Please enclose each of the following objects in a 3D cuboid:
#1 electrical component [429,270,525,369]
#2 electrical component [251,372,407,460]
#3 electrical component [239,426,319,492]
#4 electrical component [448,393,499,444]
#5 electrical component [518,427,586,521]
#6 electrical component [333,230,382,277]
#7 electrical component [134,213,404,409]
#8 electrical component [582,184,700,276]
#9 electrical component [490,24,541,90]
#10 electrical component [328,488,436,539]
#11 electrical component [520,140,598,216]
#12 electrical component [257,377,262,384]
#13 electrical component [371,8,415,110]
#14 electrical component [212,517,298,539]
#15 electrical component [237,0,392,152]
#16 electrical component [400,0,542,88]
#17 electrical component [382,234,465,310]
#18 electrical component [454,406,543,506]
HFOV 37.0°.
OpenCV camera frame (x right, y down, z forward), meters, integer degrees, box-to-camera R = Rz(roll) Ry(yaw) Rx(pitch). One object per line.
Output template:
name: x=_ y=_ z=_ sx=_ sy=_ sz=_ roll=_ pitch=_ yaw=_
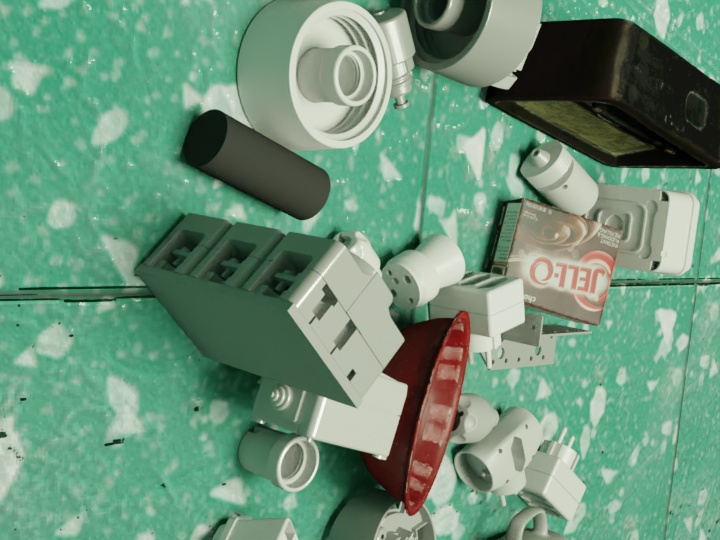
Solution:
electrical component: x=0.098 y=0.045 z=0.898 sx=0.047 sy=0.066 sz=0.076 roll=-20 pitch=111 yaw=-42
electrical component: x=-0.023 y=0.083 z=0.719 sx=0.096 sy=0.062 sz=0.061 roll=23 pitch=82 yaw=-45
electrical component: x=-0.059 y=0.133 z=0.766 sx=0.040 sy=0.046 sz=0.040 roll=-11 pitch=106 yaw=-45
electrical component: x=0.096 y=0.128 z=0.929 sx=0.062 sy=0.043 sz=0.043 roll=8 pitch=92 yaw=-48
electrical component: x=0.186 y=0.188 z=1.031 sx=0.065 sy=0.047 sz=0.076 roll=47 pitch=65 yaw=-41
electrical component: x=0.000 y=0.000 z=0.810 sx=0.035 sy=0.035 sz=0.061 roll=-55 pitch=134 yaw=-23
electrical component: x=-0.055 y=0.019 z=0.671 sx=0.061 sy=0.150 sz=0.089 roll=-52 pitch=130 yaw=-25
electrical component: x=0.254 y=-0.040 z=1.010 sx=0.057 sy=0.113 sz=0.078 roll=3 pitch=95 yaw=-44
electrical component: x=0.105 y=-0.180 z=0.861 sx=0.058 sy=0.078 sz=0.057 roll=14 pitch=108 yaw=-20
electrical component: x=0.021 y=0.225 z=0.854 sx=0.099 sy=0.064 sz=0.099 roll=-11 pitch=106 yaw=-45
electrical component: x=0.178 y=-0.085 z=0.973 sx=0.081 sy=0.043 sz=0.043 roll=37 pitch=71 yaw=-43
electrical component: x=-0.032 y=0.080 z=0.786 sx=0.063 sy=0.042 sz=0.081 roll=-47 pitch=128 yaw=-29
electrical component: x=0.022 y=-0.157 z=0.797 sx=0.040 sy=0.040 sz=0.078 roll=-37 pitch=123 yaw=-35
electrical component: x=-0.072 y=0.245 z=0.738 sx=0.108 sy=0.056 sz=0.108 roll=-63 pitch=141 yaw=-57
electrical component: x=-0.024 y=-0.134 z=0.740 sx=0.108 sy=0.060 sz=0.108 roll=-11 pitch=106 yaw=-45
electrical component: x=0.075 y=-0.194 z=0.801 sx=0.060 sy=0.108 sz=0.108 roll=4 pitch=95 yaw=-40
electrical component: x=0.050 y=0.002 z=0.855 sx=0.055 sy=0.045 sz=0.045 roll=-31 pitch=119 yaw=-38
electrical component: x=0.129 y=0.176 z=0.972 sx=0.077 sy=0.043 sz=0.079 roll=-34 pitch=120 yaw=-37
